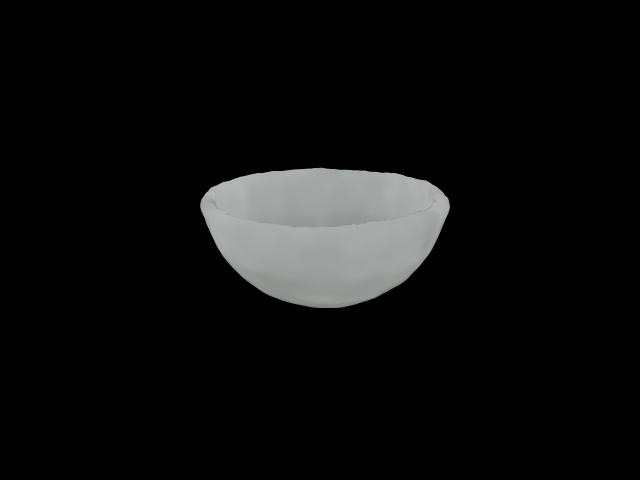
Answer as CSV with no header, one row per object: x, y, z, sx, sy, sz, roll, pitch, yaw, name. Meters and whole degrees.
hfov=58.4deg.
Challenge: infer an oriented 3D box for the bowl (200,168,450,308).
0.004,0.001,0.400,0.167,0.075,0.167,0,19,0,bowl
